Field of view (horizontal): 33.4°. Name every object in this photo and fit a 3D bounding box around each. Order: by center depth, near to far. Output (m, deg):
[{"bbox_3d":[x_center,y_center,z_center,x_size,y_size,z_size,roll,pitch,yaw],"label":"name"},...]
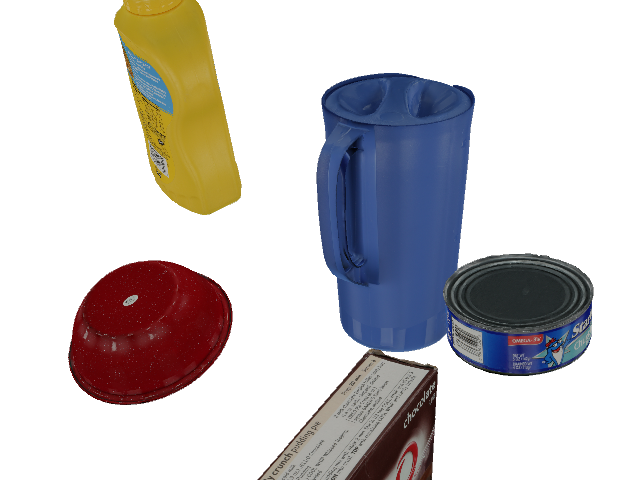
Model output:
[{"bbox_3d":[0.011,0.114,0.455,0.039,0.090,0.113,15,34,23],"label":"pudding box"},{"bbox_3d":[0.116,0.043,0.625,0.086,0.034,0.086,-5,28,3],"label":"tuna can"},{"bbox_3d":[-0.105,-0.115,0.752,0.058,0.191,0.096,-26,46,-18],"label":"mustard bottle"},{"bbox_3d":[0.063,-0.019,0.972,0.149,0.243,0.145,-5,28,-7],"label":"pitcher"},{"bbox_3d":[-0.165,0.070,0.981,0.162,0.162,0.055,0,-43,19],"label":"bowl"}]
